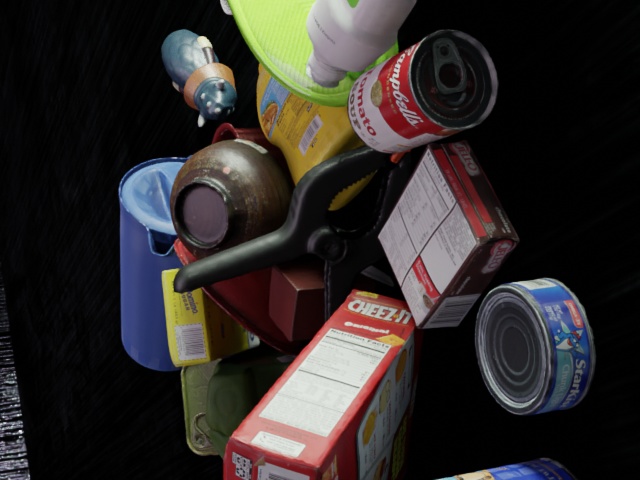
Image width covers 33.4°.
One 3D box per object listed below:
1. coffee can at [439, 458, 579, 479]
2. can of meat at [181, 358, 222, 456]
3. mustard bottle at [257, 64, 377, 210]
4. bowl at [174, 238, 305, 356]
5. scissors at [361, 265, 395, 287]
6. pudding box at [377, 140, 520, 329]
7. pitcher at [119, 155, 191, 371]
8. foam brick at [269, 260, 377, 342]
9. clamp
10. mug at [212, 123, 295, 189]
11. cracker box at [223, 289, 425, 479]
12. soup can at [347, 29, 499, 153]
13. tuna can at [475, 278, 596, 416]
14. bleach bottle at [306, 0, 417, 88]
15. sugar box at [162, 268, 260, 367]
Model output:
[{"bbox_3d":[0.092,0.199,0.671,0.103,0.140,0.103,175,90,-65],"label":"coffee can"},{"bbox_3d":[-0.105,0.175,1.153,0.083,0.057,0.102,7,-104,-75],"label":"can of meat"},{"bbox_3d":[-0.010,-0.116,0.925,0.096,0.058,0.192,-59,39,24],"label":"mustard bottle"},{"bbox_3d":[-0.058,0.034,1.002,0.055,0.162,0.162,-48,39,8],"label":"bowl"},{"bbox_3d":[-0.022,-0.028,0.908,0.202,0.016,0.096,14,110,29],"label":"scissors"},{"bbox_3d":[0.089,-0.002,0.764,0.114,0.039,0.090,-62,41,48],"label":"pudding box"},{"bbox_3d":[-0.167,0.028,1.239,0.145,0.149,0.243,45,140,33],"label":"pitcher"},{"bbox_3d":[0.001,0.051,0.916,0.053,0.078,0.051,-134,47,-54],"label":"foam brick"},{"bbox_3d":[-0.006,0.001,0.840,0.210,0.164,0.036,-60,16,13],"label":"clamp"},{"bbox_3d":[-0.055,-0.067,1.008,0.117,0.081,0.093,-155,63,-61],"label":"mug"},{"bbox_3d":[0.005,0.157,0.769,0.072,0.213,0.164,15,120,19],"label":"cracker box"},{"bbox_3d":[0.069,-0.102,0.751,0.102,0.068,0.068,167,97,-66],"label":"soup can"},{"bbox_3d":[0.135,0.068,0.681,0.086,0.033,0.086,175,90,-66],"label":"tuna can"},{"bbox_3d":[0.046,-0.217,0.736,0.251,0.067,0.103,-61,41,38],"label":"bleach bottle"},{"bbox_3d":[-0.107,0.072,1.086,0.176,0.048,0.093,-2,-94,-75],"label":"sugar box"}]
